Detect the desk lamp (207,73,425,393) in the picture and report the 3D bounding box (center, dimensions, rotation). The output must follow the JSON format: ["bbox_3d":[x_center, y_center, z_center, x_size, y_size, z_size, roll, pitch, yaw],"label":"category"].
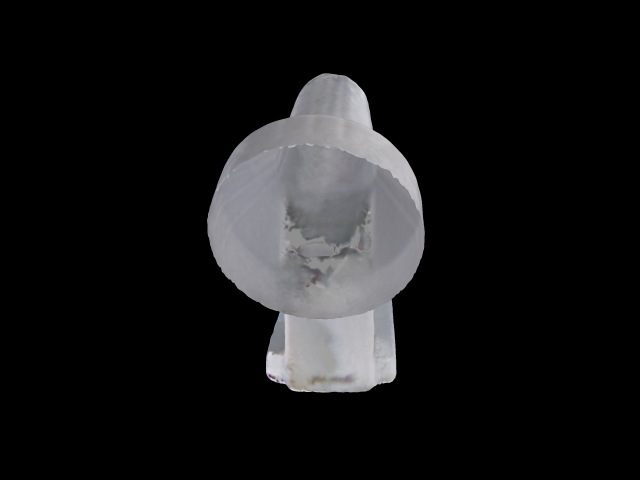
[{"bbox_3d":[0.004,0.001,0.400,0.118,0.214,0.203,1,23,4],"label":"desk lamp"}]
